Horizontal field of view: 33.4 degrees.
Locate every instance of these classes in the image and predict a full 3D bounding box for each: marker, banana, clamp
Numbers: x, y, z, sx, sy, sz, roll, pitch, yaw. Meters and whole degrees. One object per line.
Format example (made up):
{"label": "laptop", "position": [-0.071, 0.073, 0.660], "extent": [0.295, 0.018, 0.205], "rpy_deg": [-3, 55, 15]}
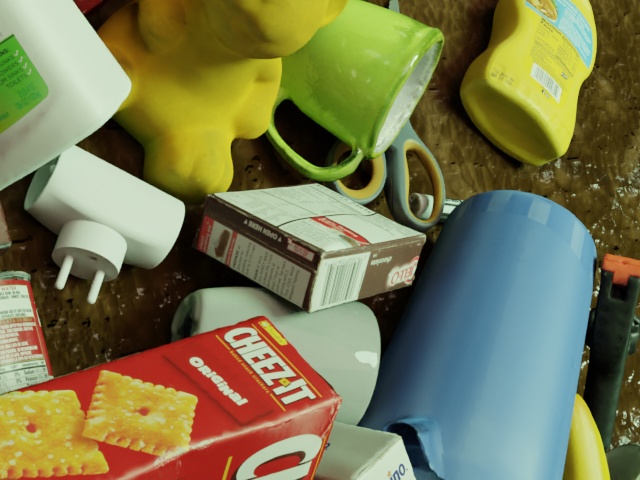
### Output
{"label": "marker", "position": [0.113, -0.019, 0.785], "extent": [0.120, 0.020, 0.020], "rpy_deg": [5, 69, -36]}
{"label": "banana", "position": [0.159, 0.196, 0.669], "extent": [0.069, 0.037, 0.197], "rpy_deg": [48, 47, -38]}
{"label": "clamp", "position": [0.205, 0.076, 0.753], "extent": [0.171, 0.039, 0.120], "rpy_deg": [66, 32, -57]}

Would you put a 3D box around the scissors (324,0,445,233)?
{"label": "scissors", "position": [0.036, -0.095, 0.757], "extent": [0.096, 0.016, 0.202], "rpy_deg": [-1, 63, -24]}

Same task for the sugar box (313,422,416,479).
{"label": "sugar box", "position": [0.024, 0.178, 0.557], "extent": [0.048, 0.094, 0.176], "rpy_deg": [-37, 114, -35]}

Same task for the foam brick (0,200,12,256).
{"label": "foam brick", "position": [-0.192, -0.003, 0.505], "extent": [0.051, 0.078, 0.053], "rpy_deg": [-9, 76, -48]}

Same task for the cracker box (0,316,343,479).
{"label": "cracker box", "position": [-0.105, 0.137, 0.460], "extent": [0.213, 0.164, 0.072], "rpy_deg": [-13, 43, -39]}

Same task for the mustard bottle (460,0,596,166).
{"label": "mustard bottle", "position": [0.179, -0.157, 0.863], "extent": [0.096, 0.058, 0.191], "rpy_deg": [39, 54, -18]}

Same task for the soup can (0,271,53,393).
{"label": "soup can", "position": [-0.160, 0.073, 0.508], "extent": [0.068, 0.069, 0.102], "rpy_deg": [-10, 79, -39]}

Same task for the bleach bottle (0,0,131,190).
{"label": "bleach bottle", "position": [-0.204, -0.145, 0.511], "extent": [0.250, 0.103, 0.068], "rpy_deg": [54, 24, -21]}

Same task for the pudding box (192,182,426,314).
{"label": "pudding box", "position": [-0.004, 0.001, 0.628], "extent": [0.113, 0.090, 0.039], "rpy_deg": [-7, 119, -55]}

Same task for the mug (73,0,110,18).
{"label": "mug", "position": [-0.157, -0.159, 0.599], "extent": [0.117, 0.093, 0.081], "rpy_deg": [-40, 105, -9]}

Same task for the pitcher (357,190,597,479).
{"label": "pitcher", "position": [0.102, 0.093, 0.673], "extent": [0.145, 0.149, 0.242], "rpy_deg": [30, 52, -6]}
